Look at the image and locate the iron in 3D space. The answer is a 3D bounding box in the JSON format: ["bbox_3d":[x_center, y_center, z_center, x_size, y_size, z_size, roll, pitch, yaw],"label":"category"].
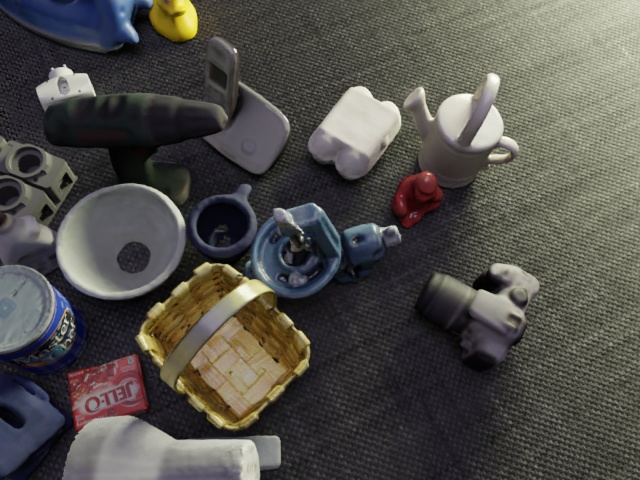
[{"bbox_3d":[-0.409,-0.398,0.904,0.258,0.141,0.118,10,66,-1],"label":"iron"}]

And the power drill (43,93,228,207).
[{"bbox_3d":[-0.233,-0.123,0.768,0.229,0.208,0.075,4,67,-4],"label":"power drill"}]

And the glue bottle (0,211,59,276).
[{"bbox_3d":[-0.377,-0.001,0.722,0.078,0.173,0.037,-30,73,-16],"label":"glue bottle"}]

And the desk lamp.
[{"bbox_3d":[-0.141,0.252,0.616,0.203,0.213,0.118,-1,67,-6],"label":"desk lamp"}]

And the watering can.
[{"bbox_3d":[0.206,-0.165,0.837,0.173,0.194,0.101,4,67,-4],"label":"watering can"}]

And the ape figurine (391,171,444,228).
[{"bbox_3d":[0.147,-0.069,0.846,0.078,0.092,0.076,0,67,-5],"label":"ape figurine"}]

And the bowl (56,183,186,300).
[{"bbox_3d":[-0.263,0.012,0.781,0.167,0.075,0.167,2,67,-5],"label":"bowl"}]

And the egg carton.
[{"bbox_3d":[0.056,-0.166,0.891,0.107,0.069,0.150,31,68,8],"label":"egg carton"}]

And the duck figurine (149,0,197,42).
[{"bbox_3d":[-0.248,-0.394,0.949,0.077,0.086,0.104,-27,72,-15],"label":"duck figurine"}]

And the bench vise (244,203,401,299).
[{"bbox_3d":[0.001,-0.007,0.736,0.208,0.220,0.121,-28,72,-16],"label":"bench vise"}]

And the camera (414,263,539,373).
[{"bbox_3d":[0.211,0.085,0.782,0.136,0.101,0.143,29,68,7],"label":"camera"}]

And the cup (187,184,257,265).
[{"bbox_3d":[-0.127,-0.015,0.795,0.091,0.095,0.118,24,67,5],"label":"cup"}]

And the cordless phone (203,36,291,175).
[{"bbox_3d":[-0.110,-0.192,0.822,0.147,0.185,0.094,34,68,9],"label":"cordless phone"}]

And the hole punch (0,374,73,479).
[{"bbox_3d":[-0.368,0.216,0.675,0.108,0.091,0.101,33,68,9],"label":"hole punch"}]
